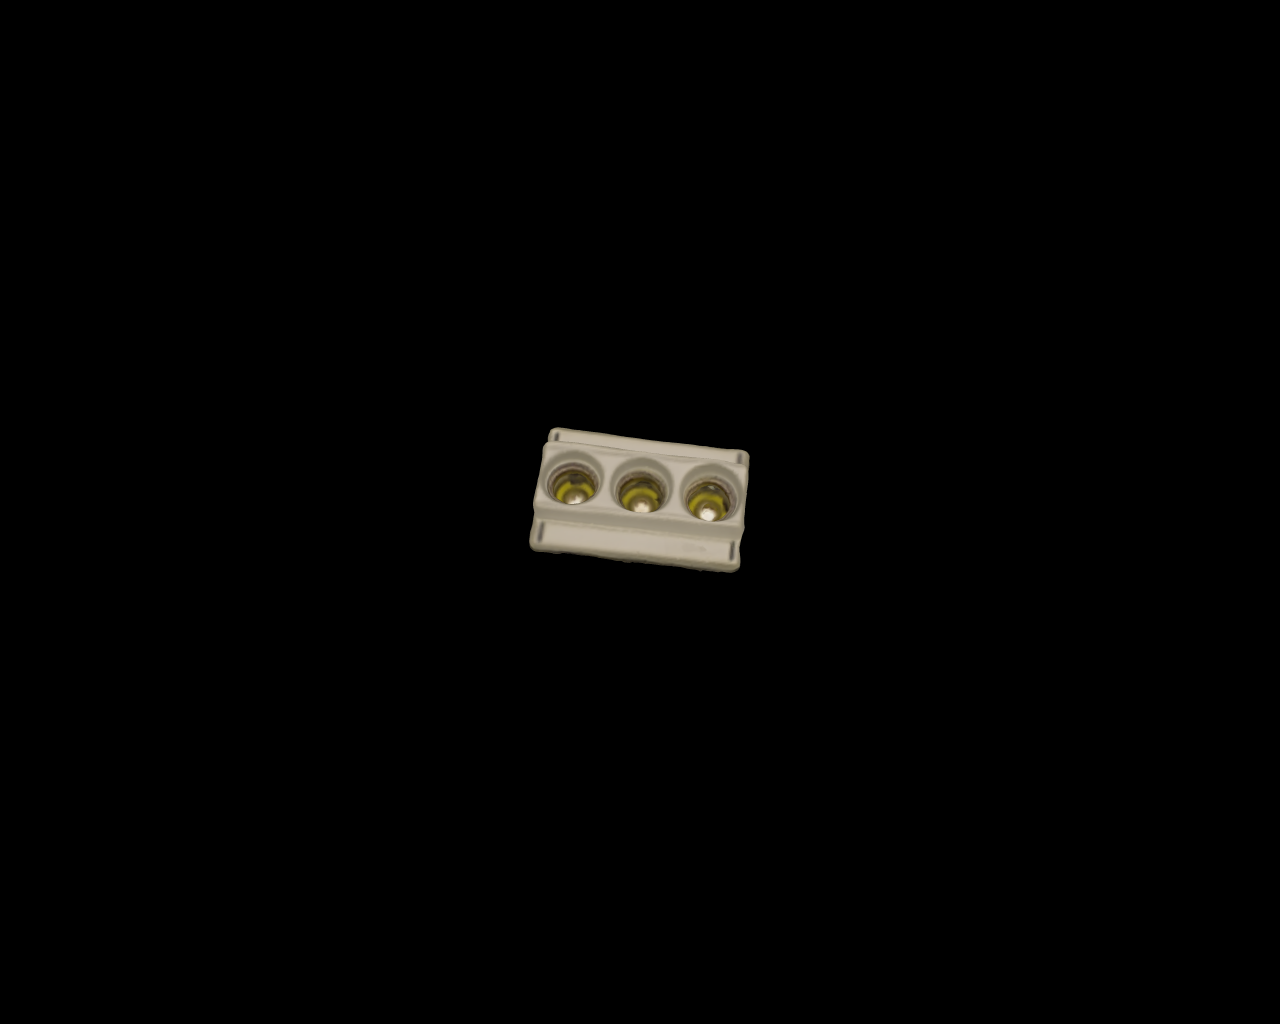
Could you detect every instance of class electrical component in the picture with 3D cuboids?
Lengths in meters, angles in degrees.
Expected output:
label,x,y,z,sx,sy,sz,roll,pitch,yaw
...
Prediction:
label,x,y,z,sx,sy,sz,roll,pitch,yaw
electrical component,0.001,-0.003,0.650,0.121,0.079,0.063,6,-27,3
